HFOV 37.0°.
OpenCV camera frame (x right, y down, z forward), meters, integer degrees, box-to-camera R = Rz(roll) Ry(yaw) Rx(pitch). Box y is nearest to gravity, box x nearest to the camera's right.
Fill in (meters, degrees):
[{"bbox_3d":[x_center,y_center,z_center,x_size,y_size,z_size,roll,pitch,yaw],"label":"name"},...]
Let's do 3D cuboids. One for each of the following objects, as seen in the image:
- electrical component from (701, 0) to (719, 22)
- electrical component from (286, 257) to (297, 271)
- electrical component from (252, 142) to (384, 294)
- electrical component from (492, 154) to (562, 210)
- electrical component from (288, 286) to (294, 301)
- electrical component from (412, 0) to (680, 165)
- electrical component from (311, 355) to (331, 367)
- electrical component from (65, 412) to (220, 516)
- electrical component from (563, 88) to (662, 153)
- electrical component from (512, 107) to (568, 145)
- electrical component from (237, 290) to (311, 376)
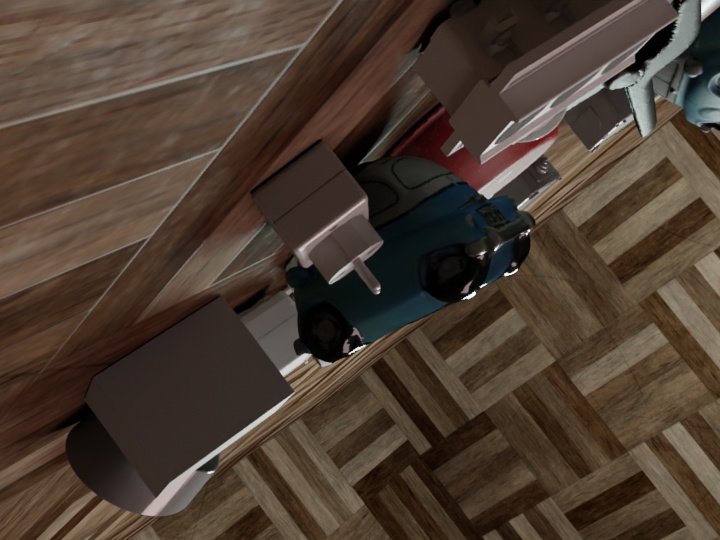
[{"bbox_3d":[0.259,-0.218,0.803,0.079,0.044,0.077,-35,173,-26],"label":"electrical component"},{"bbox_3d":[-0.008,-0.013,0.811,0.099,0.064,0.099,-24,167,-6],"label":"electrical component"},{"bbox_3d":[-0.013,-0.019,0.574,0.047,0.076,0.065,-37,173,-4],"label":"electrical component"},{"bbox_3d":[0.137,-0.083,1.007,0.096,0.061,0.062,-43,172,39],"label":"electrical component"},{"bbox_3d":[-0.041,0.030,0.896,0.077,0.047,0.066,-38,173,6],"label":"electrical component"},{"bbox_3d":[0.090,-0.113,0.533,0.121,0.063,0.078,-34,173,-28],"label":"electrical component"},{"bbox_3d":[-0.033,0.066,1.144,0.057,0.058,0.078,-35,-173,-9],"label":"electrical component"},{"bbox_3d":[-0.153,0.129,0.779,0.064,0.099,0.099,-45,172,11],"label":"electrical component"},{"bbox_3d":[0.233,-0.162,0.973,0.096,0.061,0.061,-34,173,-28],"label":"electrical component"},{"bbox_3d":[0.094,-0.106,0.632,0.078,0.058,0.057,-39,171,8],"label":"electrical component"},{"bbox_3d":[-0.088,0.066,0.834,0.096,0.061,0.061,-35,173,-23],"label":"electrical component"}]
